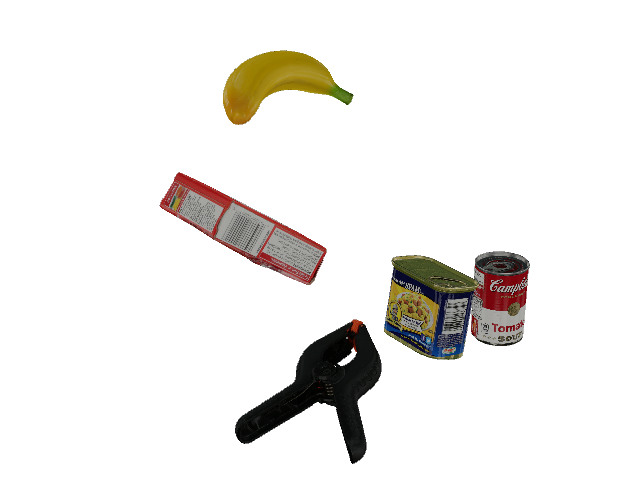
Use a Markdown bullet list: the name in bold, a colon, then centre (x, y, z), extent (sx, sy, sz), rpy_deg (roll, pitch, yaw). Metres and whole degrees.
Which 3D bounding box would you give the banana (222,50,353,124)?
- **banana**: centre (-0.039, -0.145, 0.979), extent (0.070, 0.037, 0.197), rpy_deg (36, 30, 20)

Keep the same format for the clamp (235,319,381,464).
- **clamp**: centre (0.015, 0.136, 0.961), extent (0.120, 0.039, 0.171), rpy_deg (17, 43, 27)

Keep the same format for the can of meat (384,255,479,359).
- **can of meat**: centre (0.116, 0.072, 1.145), extent (0.057, 0.084, 0.102), rpy_deg (-4, 20, -35)

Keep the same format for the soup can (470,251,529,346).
- **soup can**: centre (0.226, 0.073, 1.347), extent (0.068, 0.102, 0.068), rpy_deg (0, 23, 0)

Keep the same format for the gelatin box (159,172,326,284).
- **gelatin box**: centre (-0.050, -0.007, 0.698), extent (0.089, 0.030, 0.073), rpy_deg (28, 0, -40)
